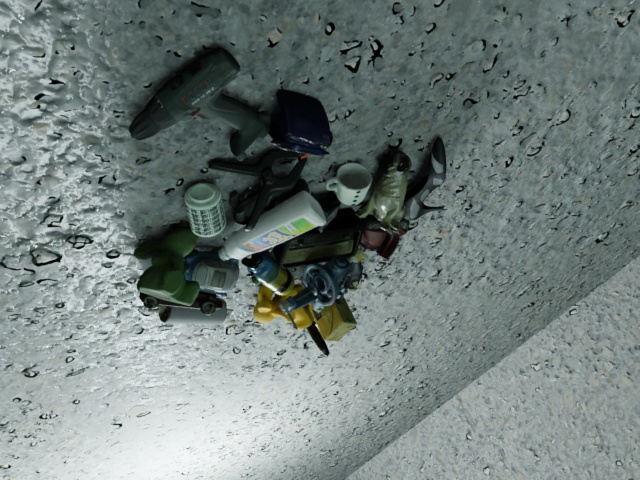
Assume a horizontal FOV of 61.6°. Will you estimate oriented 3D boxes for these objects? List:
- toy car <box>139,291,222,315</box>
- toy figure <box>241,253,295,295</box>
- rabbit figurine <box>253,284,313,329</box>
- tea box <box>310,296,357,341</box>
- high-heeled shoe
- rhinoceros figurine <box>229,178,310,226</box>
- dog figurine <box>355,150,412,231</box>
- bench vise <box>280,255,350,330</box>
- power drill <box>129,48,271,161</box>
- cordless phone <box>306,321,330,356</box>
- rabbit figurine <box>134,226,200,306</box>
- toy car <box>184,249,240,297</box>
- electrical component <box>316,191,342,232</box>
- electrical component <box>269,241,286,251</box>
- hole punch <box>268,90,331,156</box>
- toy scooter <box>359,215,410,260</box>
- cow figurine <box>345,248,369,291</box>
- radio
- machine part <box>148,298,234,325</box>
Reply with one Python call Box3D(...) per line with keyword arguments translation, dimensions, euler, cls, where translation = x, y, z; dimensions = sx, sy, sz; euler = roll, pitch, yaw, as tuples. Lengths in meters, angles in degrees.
Box3D(translation=(-0.343, 0.141, 1.333), dimensions=(0.202, 0.089, 0.053), euler=(7, 102, -11), cls="toy car")
Box3D(translation=(-0.136, 0.091, 1.438), dimensions=(0.082, 0.089, 0.180), euler=(-27, 148, 12), cls="toy figure")
Box3D(translation=(-0.124, 0.199, 1.569), dimensions=(0.173, 0.122, 0.162), euler=(-18, 146, 21), cls="rabbit figurine")
Box3D(translation=(0.030, 0.209, 1.624), dimensions=(0.068, 0.170, 0.098), euler=(15, 126, -45), cls="tea box")
Box3D(translation=(0.259, -0.158, 1.420), dimensions=(0.145, 0.086, 0.248), euler=(2, 126, 14), cls="high-heeled shoe")
Box3D(translation=(-0.115, -0.089, 1.238), dimensions=(0.190, 0.073, 0.112), euler=(-25, 143, -2), cls="rhinoceros figurine")
Box3D(translation=(0.189, -0.133, 1.372), dimensions=(0.190, 0.121, 0.172), euler=(-66, 173, 15), cls="dog figurine")
Box3D(translation=(-0.020, 0.139, 1.428), dimensions=(0.240, 0.129, 0.223), euler=(-26, 166, -39), cls="bench vise")
Box3D(translation=(-0.209, -0.231, 1.004), dimensions=(0.232, 0.086, 0.207), euler=(-42, 135, 16), cls="power drill")
Box3D(translation=(-0.001, 0.295, 1.702), dimensions=(0.089, 0.184, 0.146), euler=(-35, 144, 4), cls="cordless phone")
Box3D(translation=(-0.337, 0.049, 1.225), dimensions=(0.159, 0.170, 0.121), euler=(4, 156, 32), cls="rabbit figurine")
Box3D(translation=(-0.260, 0.081, 1.313), dimensions=(0.161, 0.103, 0.109), euler=(14, 94, -38), cls="toy car")
Box3D(translation=(0.001, -0.062, 1.325), dimensions=(0.119, 0.048, 0.074), euler=(-44, 161, -43), cls="electrical component")
Box3D(translation=(-0.116, -0.020, 1.312), dimensions=(0.045, 0.102, 0.078), euler=(-7, 115, -30), cls="electrical component")
Box3D(translation=(-0.039, -0.232, 1.077), dimensions=(0.142, 0.116, 0.092), euler=(7, 125, -38), cls="hole punch")
Box3D(translation=(0.170, -0.003, 1.509), dimensions=(0.184, 0.075, 0.135), euler=(-1, 118, -39), cls="toy scooter")
Box3D(translation=(0.095, 0.071, 1.554), dimensions=(0.068, 0.098, 0.167), euler=(-6, 140, -16), cls="cow figurine")
Box3D(translation=(-0.003, -0.004, 1.415), dimensions=(0.229, 0.073, 0.131), euler=(-10, 143, -24), cls="radio")
Box3D(translation=(-0.340, 0.187, 1.442), dimensions=(0.243, 0.079, 0.079), euler=(11, 130, -39), cls="machine part")
